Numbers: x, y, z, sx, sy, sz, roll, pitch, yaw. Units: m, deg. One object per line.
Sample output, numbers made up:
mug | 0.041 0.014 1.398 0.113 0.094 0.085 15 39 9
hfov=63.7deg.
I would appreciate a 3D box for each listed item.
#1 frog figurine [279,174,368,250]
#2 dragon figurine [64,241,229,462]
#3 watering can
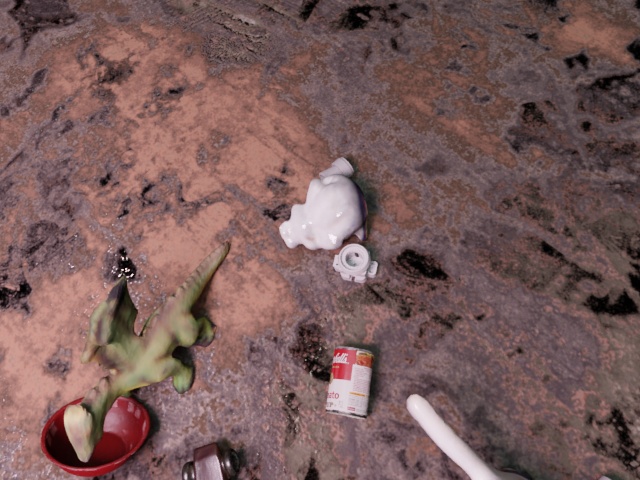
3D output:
frog figurine | 0.003 -0.047 0.943 0.160 0.122 0.138 -10 85 -8
dragon figurine | -0.273 0.138 0.828 0.122 0.238 0.417 14 67 14
watering can | 0.242 0.351 0.672 0.103 0.222 0.353 -38 65 12
